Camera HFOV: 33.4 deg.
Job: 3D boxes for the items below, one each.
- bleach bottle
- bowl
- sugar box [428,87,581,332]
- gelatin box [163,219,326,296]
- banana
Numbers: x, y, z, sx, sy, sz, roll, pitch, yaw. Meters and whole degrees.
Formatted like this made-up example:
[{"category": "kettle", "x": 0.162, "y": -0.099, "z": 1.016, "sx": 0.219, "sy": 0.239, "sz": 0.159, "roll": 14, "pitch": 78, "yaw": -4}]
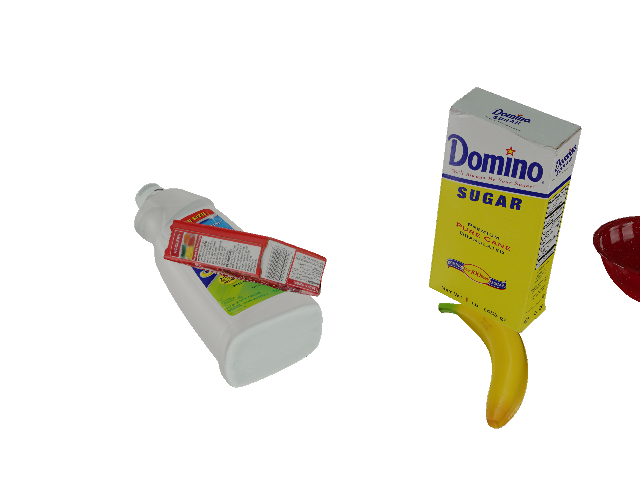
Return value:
[{"category": "bleach bottle", "x": -0.106, "y": 0.024, "z": 0.974, "sx": 0.102, "sy": 0.068, "sz": 0.251, "roll": -21, "pitch": 44, "yaw": -28}, {"category": "bowl", "x": 0.375, "y": 0.029, "z": 1.159, "sx": 0.162, "sy": 0.055, "sz": 0.162, "roll": 0, "pitch": 26, "yaw": 0}, {"category": "sugar box", "x": 0.139, "y": -0.021, "z": 0.829, "sx": 0.093, "sy": 0.176, "sz": 0.048, "roll": 26, "pitch": 46, "yaw": 29}, {"category": "gelatin box", "x": -0.047, "y": 0.013, "z": 0.701, "sx": 0.073, "sy": 0.030, "sz": 0.089, "roll": 11, "pitch": -5, "yaw": 26}, {"category": "banana", "x": 0.184, "y": 0.122, "z": 1.129, "sx": 0.069, "sy": 0.037, "sz": 0.198, "roll": -24, "pitch": 33, "yaw": 4}]
